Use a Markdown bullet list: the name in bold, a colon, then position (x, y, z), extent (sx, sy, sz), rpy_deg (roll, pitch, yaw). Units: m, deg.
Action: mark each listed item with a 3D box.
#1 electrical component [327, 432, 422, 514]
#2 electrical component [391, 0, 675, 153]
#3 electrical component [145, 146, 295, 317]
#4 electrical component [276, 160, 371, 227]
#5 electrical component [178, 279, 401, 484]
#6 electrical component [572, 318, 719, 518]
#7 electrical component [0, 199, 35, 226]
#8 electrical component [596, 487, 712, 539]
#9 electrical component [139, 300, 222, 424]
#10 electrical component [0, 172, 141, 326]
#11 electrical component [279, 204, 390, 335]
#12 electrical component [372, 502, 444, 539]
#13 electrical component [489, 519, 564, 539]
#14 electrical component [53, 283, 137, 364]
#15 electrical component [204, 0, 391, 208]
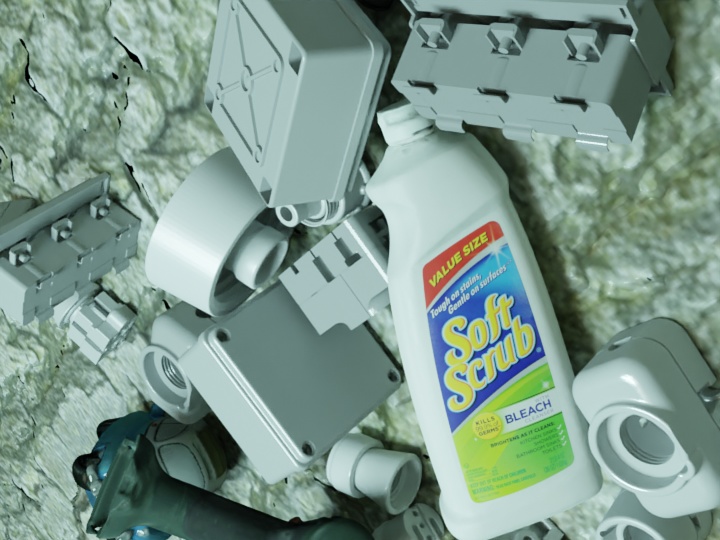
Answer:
- **electrical component**: position (0.010, 0.144, 0.771), extent (0.055, 0.045, 0.045), rpy_deg (16, 125, 34)
- **electrical component**: position (0.081, -0.101, 0.527), extent (0.121, 0.063, 0.079), rpy_deg (13, 166, 35)
- **electrical component**: position (-0.082, -0.020, 0.705), extent (0.060, 0.108, 0.108), rpy_deg (33, 134, 13)
- **electrical component**: position (-0.026, -0.047, 0.666), extent (0.048, 0.062, 0.048), rpy_deg (22, 130, 30)
- **electrical component**: position (-0.046, 0.068, 0.724), extent (0.108, 0.109, 0.056), rpy_deg (53, 140, 1)
- **electrical component**: position (0.163, 0.083, 0.585), extent (0.054, 0.059, 0.095), rpy_deg (-30, 94, 47)
- **electrical component**: position (-0.279, -0.023, 0.904), extent (0.076, 0.083, 0.047), rpy_deg (-6, 118, 2)
- **electrical component**: position (0.171, 0.152, 0.632), extent (0.055, 0.047, 0.055), rpy_deg (22, 128, 30)
- **electrical component**: position (-0.131, 0.070, 0.837), extent (0.054, 0.059, 0.095), rpy_deg (33, 133, 21)
- **electrical component**: position (-0.232, -0.013, 0.827), extent (0.063, 0.121, 0.078), rpy_deg (35, 134, 16)
- **electrical component**: position (0.000, 0.000, 0.683), extent (0.055, 0.050, 0.089), rpy_deg (54, 138, 1)
- **electrical component**: position (0.035, 0.196, 0.786), extent (0.040, 0.040, 0.046), rpy_deg (46, 132, 9)
- **electrical component**: position (0.110, 0.205, 0.714), extent (0.095, 0.054, 0.059), rpy_deg (45, 137, 10)
- **electrical component**: position (-0.227, 0.041, 0.915), extent (0.055, 0.048, 0.066), rpy_deg (42, 137, 2)
- **electrical component**: position (-0.040, -0.110, 0.616), extent (0.108, 0.056, 0.108), rpy_deg (57, 144, 36)
